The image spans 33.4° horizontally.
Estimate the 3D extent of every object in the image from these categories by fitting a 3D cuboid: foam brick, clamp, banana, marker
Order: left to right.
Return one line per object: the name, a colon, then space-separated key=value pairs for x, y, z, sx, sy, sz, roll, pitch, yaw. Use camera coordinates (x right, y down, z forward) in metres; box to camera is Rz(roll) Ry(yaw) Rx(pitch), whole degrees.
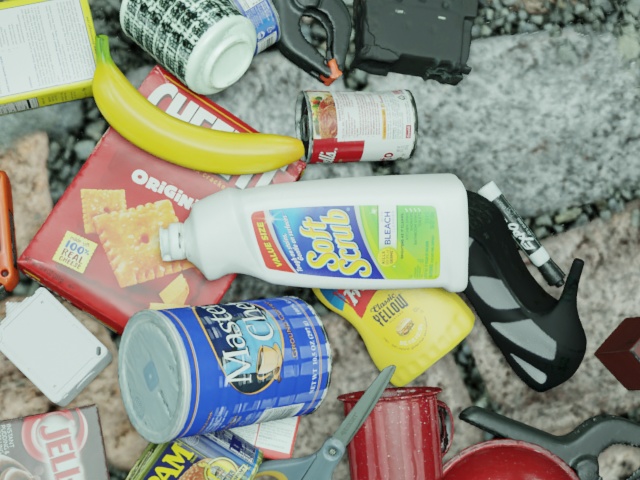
banana: x=-0.112 y=-0.095 z=0.891 sx=0.197 sy=0.037 sz=0.070 roll=27 pitch=113 yaw=-10
clamp: x=-0.011 y=-0.235 z=1.013 sx=0.120 sy=0.039 sz=0.171 roll=-31 pitch=94 yaw=-9
marker: x=0.195 y=-0.004 z=1.025 sx=0.020 sy=0.020 sz=0.121 roll=-38 pitch=90 yaw=-14
clamp: x=0.239 y=0.227 z=0.988 sx=0.210 sy=0.036 sz=0.164 roll=-5 pitch=84 yaw=-7
foam brick: x=0.305 y=0.106 z=0.999 sx=0.053 sy=0.078 sz=0.051 roll=-44 pitch=92 yaw=-12

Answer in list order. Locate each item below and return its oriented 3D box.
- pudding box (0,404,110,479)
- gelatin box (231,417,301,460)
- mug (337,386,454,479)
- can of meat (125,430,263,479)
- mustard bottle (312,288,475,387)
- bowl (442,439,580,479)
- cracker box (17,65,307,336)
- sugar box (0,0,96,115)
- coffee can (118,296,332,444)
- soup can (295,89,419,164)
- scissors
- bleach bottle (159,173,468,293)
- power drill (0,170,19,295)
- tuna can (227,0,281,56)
pudding box: x=-0.224 y=0.202 z=0.903 sx=0.090 sy=0.039 sz=0.113 roll=-10 pitch=83 yaw=-12
gelatin box: x=-0.053 y=0.146 z=0.949 sx=0.073 sy=0.030 sz=0.089 roll=14 pitch=81 yaw=-7
mug: x=0.074 y=0.174 z=0.945 sx=0.117 sy=0.093 sz=0.081 roll=-2 pitch=86 yaw=-40
can of meat: x=-0.109 y=0.198 z=0.903 sx=0.084 sy=0.057 sz=0.102 roll=34 pitch=107 yaw=-7
mustard bottle: x=0.045 y=0.033 z=0.965 sx=0.096 sy=0.058 sz=0.191 roll=-41 pitch=88 yaw=16
bowl: x=0.169 y=0.257 z=0.933 sx=0.162 sy=0.055 sz=0.162 roll=0 pitch=83 yaw=-2
cracker box: x=-0.136 y=-0.020 z=0.938 sx=0.164 sy=0.072 sz=0.213 roll=33 pitch=76 yaw=-4
sugar box: x=-0.285 y=-0.160 z=0.947 sx=0.176 sy=0.048 sz=0.093 roll=-13 pitch=84 yaw=-9
coffee can: x=-0.076 y=0.101 z=0.855 sx=0.140 sy=0.103 sz=0.103 roll=-4 pitch=81 yaw=-38
soup can: x=0.033 y=-0.106 z=0.986 sx=0.102 sy=0.068 sz=0.068 roll=-3 pitch=82 yaw=-12
scissors: x=-0.009 y=0.177 z=0.909 sx=0.096 sy=0.016 sz=0.202 roll=18 pitch=111 yaw=6
bleach bottle: x=-0.006 y=0.001 z=0.888 sx=0.250 sy=0.068 sz=0.102 roll=-4 pitch=108 yaw=-5
power drill: x=-0.357 y=-0.012 z=0.905 sx=0.187 sy=0.057 sz=0.184 roll=-7 pitch=86 yaw=-9
tuna can: x=-0.074 y=-0.210 z=0.972 sx=0.033 sy=0.086 sz=0.086 roll=-35 pitch=89 yaw=-15
